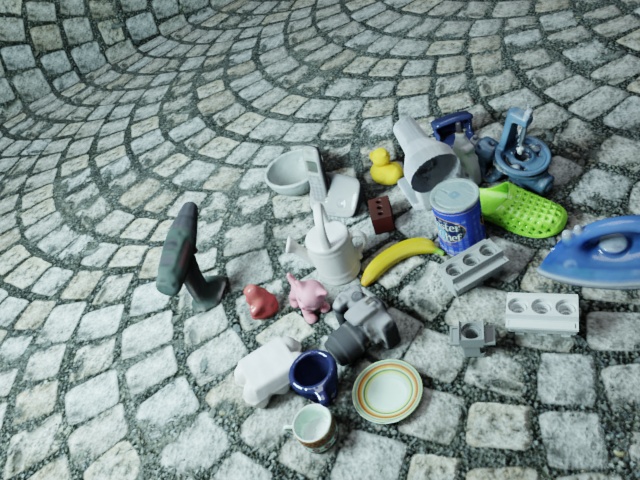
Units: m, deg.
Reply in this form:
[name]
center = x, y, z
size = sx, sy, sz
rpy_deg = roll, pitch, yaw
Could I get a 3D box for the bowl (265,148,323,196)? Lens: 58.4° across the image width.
[bowl]
center = -0.062, -0.172, 1.563
size = 0.167, 0.075, 0.167
rpy_deg = -12, 43, 12

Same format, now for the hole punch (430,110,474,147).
[hole punch]
center = 0.346, -0.305, 1.513
size = 0.108, 0.091, 0.101
rpy_deg = -16, 42, 7

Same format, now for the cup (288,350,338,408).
[cup]
center = 0.002, 0.274, 1.057
size = 0.091, 0.095, 0.117
rpy_deg = -25, 42, -3

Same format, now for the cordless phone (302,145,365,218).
[cordless phone]
center = 0.027, -0.148, 1.416
size = 0.147, 0.185, 0.094
rpy_deg = 11, 52, 32

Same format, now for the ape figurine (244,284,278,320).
[ape figurine]
center = -0.139, 0.131, 1.269
size = 0.076, 0.092, 0.078
rpy_deg = 1, 47, 25

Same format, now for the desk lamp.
[desk lamp]
center = 0.236, -0.169, 1.326
size = 0.118, 0.214, 0.202
rpy_deg = -24, 42, -2

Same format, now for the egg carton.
[egg carton]
center = -0.093, 0.259, 1.133
size = 0.150, 0.070, 0.107
rpy_deg = -32, 43, -10

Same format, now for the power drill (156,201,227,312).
[power drill]
center = -0.296, 0.055, 1.327
size = 0.075, 0.209, 0.229
rpy_deg = -5, 45, 19

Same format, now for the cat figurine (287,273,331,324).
[cat figurine]
center = -0.029, 0.113, 1.221
size = 0.067, 0.118, 0.127
rpy_deg = -37, 44, -16

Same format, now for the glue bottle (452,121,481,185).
[glue bottle]
center = 0.339, -0.207, 1.352
size = 0.037, 0.173, 0.077
rpy_deg = -36, 43, -14

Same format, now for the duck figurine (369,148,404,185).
[duck figurine]
center = 0.167, -0.197, 1.481
size = 0.078, 0.086, 0.104
rpy_deg = -39, 44, -17

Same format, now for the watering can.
[watering can]
center = 0.012, 0.006, 1.256
size = 0.173, 0.194, 0.100
rpy_deg = -27, 42, -5

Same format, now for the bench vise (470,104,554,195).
[bench vise]
center = 0.417, -0.208, 1.284
size = 0.206, 0.220, 0.122
rpy_deg = 12, 52, 33

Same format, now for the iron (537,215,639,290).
[iron]
center = 0.538, 0.009, 1.066
size = 0.257, 0.142, 0.118
rpy_deg = -6, 44, 18

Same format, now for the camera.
[camera]
center = 0.065, 0.171, 1.133
size = 0.137, 0.101, 0.142
rpy_deg = -37, 44, -16
